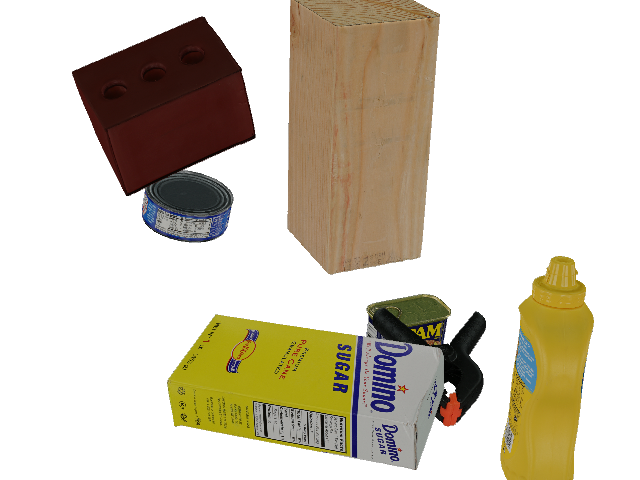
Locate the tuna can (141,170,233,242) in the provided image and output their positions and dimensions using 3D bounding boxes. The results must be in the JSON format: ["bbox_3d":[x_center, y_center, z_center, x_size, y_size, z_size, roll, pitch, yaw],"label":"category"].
[{"bbox_3d":[-0.129,-0.033,1.031,0.086,0.034,0.086,11,29,-6],"label":"tuna can"}]

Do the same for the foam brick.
[{"bbox_3d":[-0.082,-0.071,0.562,0.078,0.053,0.051,-26,-36,-11],"label":"foam brick"}]

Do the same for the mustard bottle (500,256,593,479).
[{"bbox_3d":[0.183,0.105,0.859,0.058,0.192,0.096,3,20,2],"label":"mustard bottle"}]

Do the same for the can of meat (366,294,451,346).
[{"bbox_3d":[0.104,0.120,1.305,0.101,0.084,0.057,-9,30,-26],"label":"can of meat"}]

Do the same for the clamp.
[{"bbox_3d":[0.128,0.120,1.075,0.120,0.039,0.171,-7,35,-9],"label":"clamp"}]

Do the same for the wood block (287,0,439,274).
[{"bbox_3d":[0.031,-0.089,0.863,0.090,0.206,0.091,-10,30,-21],"label":"wood block"}]

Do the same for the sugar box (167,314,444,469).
[{"bbox_3d":[-0.008,0.102,0.746,0.176,0.048,0.093,4,29,17],"label":"sugar box"}]
